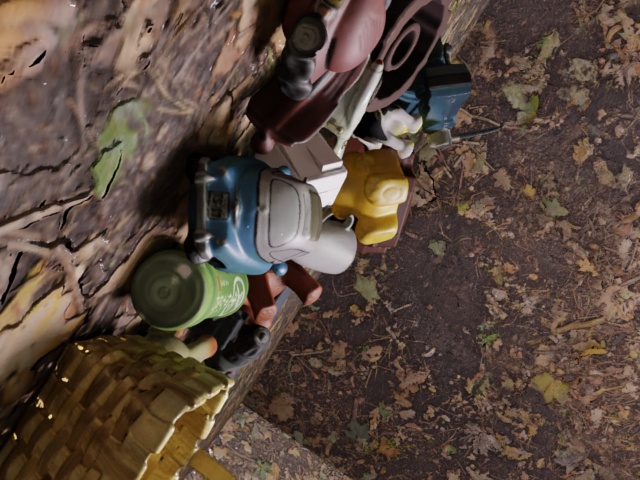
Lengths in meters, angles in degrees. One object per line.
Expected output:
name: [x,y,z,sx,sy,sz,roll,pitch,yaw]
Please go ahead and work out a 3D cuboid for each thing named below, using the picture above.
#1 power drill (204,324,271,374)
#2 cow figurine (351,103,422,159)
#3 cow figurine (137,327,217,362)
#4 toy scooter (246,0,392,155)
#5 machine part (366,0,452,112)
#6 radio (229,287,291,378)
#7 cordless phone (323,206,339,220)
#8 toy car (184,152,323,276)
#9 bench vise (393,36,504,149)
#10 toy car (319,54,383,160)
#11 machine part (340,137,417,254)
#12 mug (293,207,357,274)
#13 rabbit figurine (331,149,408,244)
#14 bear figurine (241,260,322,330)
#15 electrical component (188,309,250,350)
power drill: [-0.174,0.210,0.797,0.207,0.086,0.232,-57,-165,-22]
cow figurine: [0.066,-0.175,0.795,0.168,0.098,0.068,30,-82,57]
cow figurine: [-0.196,0.186,0.567,0.194,0.086,0.127,-65,161,13]
toy scooter: [-0.010,-0.141,0.445,0.135,0.075,0.184,-54,179,-22]
machine part: [0.089,-0.241,0.653,0.179,0.056,0.179,-45,164,-17]
radio: [-0.141,0.159,1.030,0.229,0.073,0.131,-57,174,-24]
cordless phone: [-0.034,-0.048,0.852,0.184,0.089,0.146,-39,165,-36]
toy car: [-0.049,-0.024,0.467,0.161,0.103,0.109,28,63,-81]
bench vise: [0.157,-0.235,0.844,0.129,0.223,0.240,-21,177,-10]
toy car: [0.006,-0.134,0.610,0.056,0.073,0.201,-53,173,-45]
machine part: [0.088,-0.092,0.947,0.202,0.087,0.200,-111,-150,-59]
mug: [-0.002,-0.002,0.805,0.107,0.081,0.109,10,128,-43]
rabbit figurine: [0.019,-0.082,0.736,0.121,0.173,0.162,93,-13,-60]
bear figurine: [-0.094,0.101,0.864,0.120,0.132,0.195,-15,145,-33]
electrical component: [-0.139,0.101,0.687,0.047,0.075,0.119,-58,179,1]
